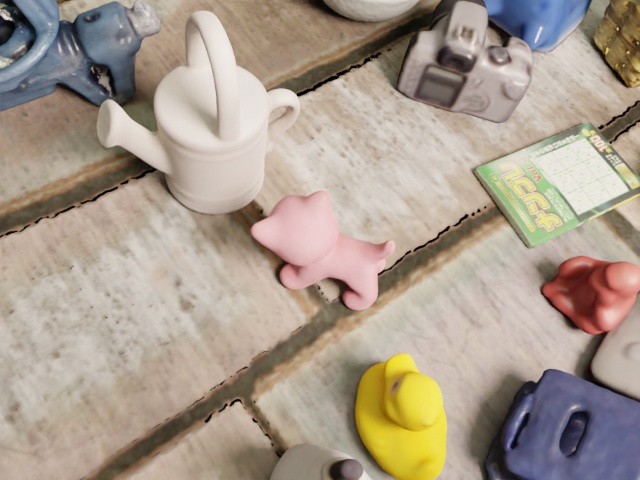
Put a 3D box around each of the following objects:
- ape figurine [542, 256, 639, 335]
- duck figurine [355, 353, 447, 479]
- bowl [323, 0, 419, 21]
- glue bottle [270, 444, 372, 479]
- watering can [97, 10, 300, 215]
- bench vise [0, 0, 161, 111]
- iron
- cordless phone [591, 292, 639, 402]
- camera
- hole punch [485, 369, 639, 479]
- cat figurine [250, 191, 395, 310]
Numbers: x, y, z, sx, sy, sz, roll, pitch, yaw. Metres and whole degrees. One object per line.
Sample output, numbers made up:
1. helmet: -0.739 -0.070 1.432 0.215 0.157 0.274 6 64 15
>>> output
1. ape figurine: 0.270 0.047 0.546 0.076 0.092 0.078 6 62 -6
2. duck figurine: 0.074 0.142 0.468 0.077 0.086 0.104 -12 65 -15
3. bowl: 0.057 -0.329 0.717 0.167 0.075 0.167 4 62 -7
4. glue bottle: 0.008 0.168 0.394 0.078 0.173 0.037 31 62 8
5. watering can: -0.102 -0.108 0.508 0.173 0.194 0.101 -38 74 -24
6. bench vise: -0.264 -0.217 0.523 0.208 0.220 0.121 -31 71 -22
7. iron: 0.316 -0.356 0.736 0.118 0.141 0.259 41 64 13
8. cordless phone: 0.333 0.078 0.487 0.094 0.185 0.148 40 64 12
9. camera: 0.177 -0.230 0.670 0.143 0.101 0.137 17 61 0
10. hole punch: 0.206 0.169 0.473 0.101 0.091 0.109 33 63 9
11. cat figurine: 0.005 0.002 0.511 0.128 0.118 0.067 15 61 -1
